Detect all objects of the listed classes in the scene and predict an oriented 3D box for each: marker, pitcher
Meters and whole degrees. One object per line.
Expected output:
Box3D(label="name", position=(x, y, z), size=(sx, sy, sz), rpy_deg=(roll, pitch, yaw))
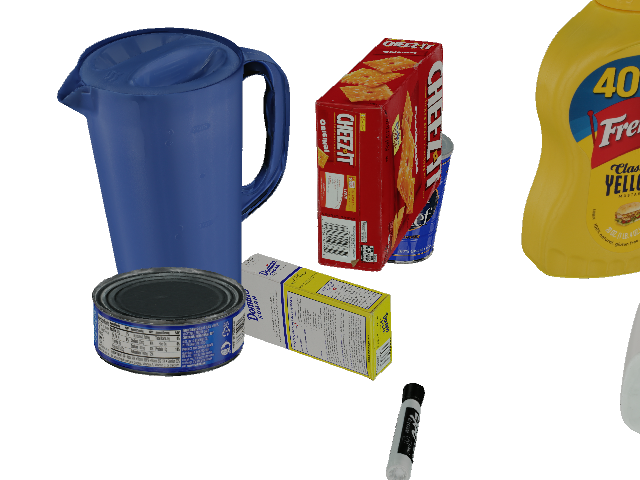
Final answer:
Box3D(label="marker", position=(0.070, 0.152, 0.861), size=(0.020, 0.020, 0.121), rpy_deg=(0, 25, 12))
Box3D(label="pitcher", position=(-0.116, -0.051, 0.911), size=(0.149, 0.243, 0.144), rpy_deg=(12, 36, 19))

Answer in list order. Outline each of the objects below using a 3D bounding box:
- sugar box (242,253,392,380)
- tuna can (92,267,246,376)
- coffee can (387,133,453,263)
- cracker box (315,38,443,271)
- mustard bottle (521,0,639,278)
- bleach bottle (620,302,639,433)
Box3D(label="sugar box", position=(-0.008, 0.081, 1.162), size=(0.176, 0.093, 0.048), rpy_deg=(19, 38, 31))
Box3D(label="tuna can", position=(-0.085, 0.044, 0.600), size=(0.086, 0.034, 0.086), rpy_deg=(2, 18, -1))
Box3D(label="coffee can", position=(0.096, -0.058, 1.275), size=(0.102, 0.140, 0.103), rpy_deg=(6, 28, -3))
Box3D(label="cracker box", position=(0.063, -0.089, 1.039), size=(0.072, 0.164, 0.213), rpy_deg=(9, 28, 19))
Box3D(label="mustard bottle", position=(0.169, -0.074, 0.606), size=(0.096, 0.192, 0.058), rpy_deg=(-7, 28, -11))
Box3D(label="bleach bottle", position=(0.277, 0.062, 0.758), size=(0.103, 0.068, 0.250), rpy_deg=(11, 22, 19))
